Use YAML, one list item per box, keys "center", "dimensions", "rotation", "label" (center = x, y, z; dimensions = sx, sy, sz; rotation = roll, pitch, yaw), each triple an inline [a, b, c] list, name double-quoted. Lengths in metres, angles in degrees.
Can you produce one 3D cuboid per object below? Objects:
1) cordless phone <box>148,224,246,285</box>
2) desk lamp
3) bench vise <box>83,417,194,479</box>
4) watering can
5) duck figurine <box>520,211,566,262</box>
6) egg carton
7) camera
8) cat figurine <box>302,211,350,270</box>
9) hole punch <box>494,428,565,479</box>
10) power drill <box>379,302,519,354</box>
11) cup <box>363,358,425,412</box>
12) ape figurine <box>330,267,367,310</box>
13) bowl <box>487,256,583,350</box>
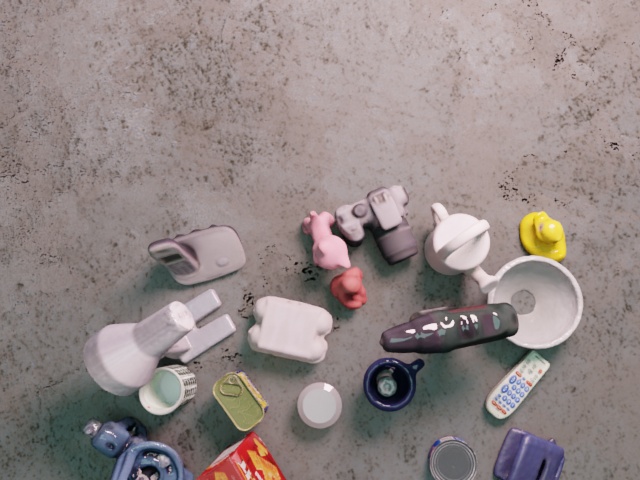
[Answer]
- center: [-0.220, 0.020, 1.031]
  dimensions: [0.147, 0.185, 0.094]
  rotation: [-20, 82, 0]
  label: "cordless phone"
- center: [-0.275, 0.169, 1.000]
  dimensions: [0.203, 0.213, 0.118]
  rotation: [-33, 82, -2]
  label: "desk lamp"
- center: [-0.331, 0.393, 0.970]
  dimensions: [0.207, 0.220, 0.121]
  rotation: [18, 84, 5]
  label: "bench vise"
- center: [0.251, 0.010, 1.005]
  dimensions: [0.172, 0.194, 0.101]
  rotation: [37, 86, 7]
  label: "watering can"
- center: [0.420, -0.008, 1.054]
  dimensions: [0.077, 0.086, 0.104]
  rotation: [-29, 82, -1]
  label: "duck figurine"
- center: [-0.055, 0.165, 1.062]
  dimensions: [0.150, 0.069, 0.107]
  rotation: [11, 83, 4]
  label: "egg carton"
- center: [0.114, -0.019, 1.062]
  dimensions: [0.143, 0.101, 0.137]
  rotation: [-24, 82, 0]
  label: "camera"
- center: [0.010, 0.004, 1.056]
  dimensions: [0.067, 0.118, 0.128]
  rotation: [-23, 82, 0]
  label: "cat figurine"
- center: [0.373, 0.394, 1.002]
  dimensions: [0.101, 0.091, 0.109]
  rotation: [22, 84, 6]
  label: "hole punch"
- center: [0.211, 0.155, 0.981]
  dimensions: [0.229, 0.208, 0.075]
  rotation: [-11, 82, 1]
  label: "power drill"
- center: [0.133, 0.247, 1.030]
  dimensions: [0.118, 0.095, 0.091]
  rotation: [-35, 82, -2]
  label: "cup"
- center: [0.056, 0.087, 1.056]
  dimensions: [0.076, 0.092, 0.078]
  rotation: [21, 84, 5]
  label: "ape figurine"
- center: [0.382, 0.114, 1.046]
  dimensions: [0.167, 0.075, 0.167]
  rotation: [0, 83, 3]
  label: "bowl"
